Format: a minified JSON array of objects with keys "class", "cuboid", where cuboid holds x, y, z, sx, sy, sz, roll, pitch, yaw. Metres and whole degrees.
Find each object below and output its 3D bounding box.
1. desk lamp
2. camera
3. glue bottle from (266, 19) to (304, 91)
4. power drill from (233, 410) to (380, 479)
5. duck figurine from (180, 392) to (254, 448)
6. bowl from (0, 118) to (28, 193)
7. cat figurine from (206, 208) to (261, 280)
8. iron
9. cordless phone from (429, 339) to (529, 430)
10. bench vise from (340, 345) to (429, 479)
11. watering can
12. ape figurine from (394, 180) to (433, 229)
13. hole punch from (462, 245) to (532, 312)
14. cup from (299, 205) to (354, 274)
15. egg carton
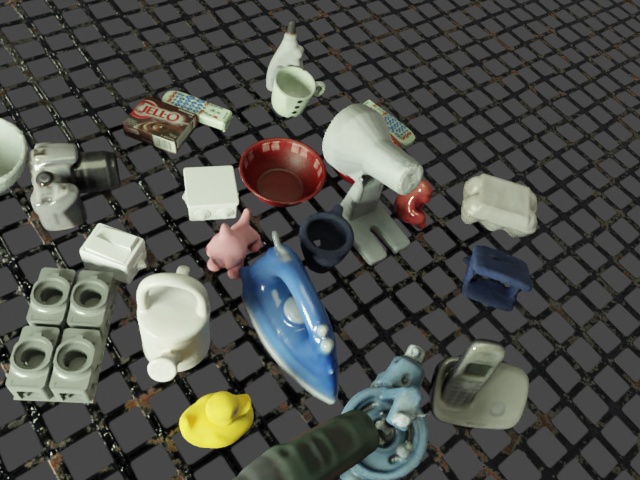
[{"class":"desk lamp","cuboid":[0.093,-0.101,0.997,0.118,0.213,0.203,-26,65,-26]},{"class":"camera","cuboid":[-0.409,-0.106,0.962,0.137,0.101,0.143,-9,58,-17]},{"class":"glue bottle","cuboid":[-0.065,-0.376,1.176,0.078,0.173,0.037,13,54,-3]},{"class":"power drill","cuboid":[-0.038,0.297,0.700,0.230,0.208,0.075,-25,64,-26]},{"class":"duck figurine","cuboid":[-0.141,0.240,0.792,0.105,0.086,0.077,-10,59,-18]},{"class":"bowl","cuboid":[-0.572,-0.126,0.958,0.167,0.075,0.167,6,55,-8]},{"class":"cat figurine","cuboid":[-0.142,0.004,0.934,0.067,0.118,0.128,22,55,4]},{"class":"iron","cuboid":[-0.027,0.112,0.870,0.119,0.141,0.258,-20,62,-23]},{"class":"cordless phone","cuboid":[0.250,0.206,0.838,0.147,0.185,0.094,7,55,-7]},{"class":"bench vise","cuboid":[0.093,0.219,0.774,0.121,0.220,0.207,12,54,-3]},{"class":"watering can","cuboid":[-0.202,0.111,0.801,0.101,0.194,0.172,-12,59,-19]},{"class":"ape figurine","cuboid":[0.182,-0.075,1.073,0.076,0.092,0.078,30,55,10]},{"class":"hole punch","cuboid":[0.313,0.055,1.012,0.108,0.091,0.101,19,54,2]},{"class":"cup","cuboid":[0.009,0.004,0.981,0.091,0.095,0.118,20,54,2]},{"class":"egg carton","cuboid":[0.349,-0.066,1.116,0.150,0.069,0.107,16,54,-1]}]
